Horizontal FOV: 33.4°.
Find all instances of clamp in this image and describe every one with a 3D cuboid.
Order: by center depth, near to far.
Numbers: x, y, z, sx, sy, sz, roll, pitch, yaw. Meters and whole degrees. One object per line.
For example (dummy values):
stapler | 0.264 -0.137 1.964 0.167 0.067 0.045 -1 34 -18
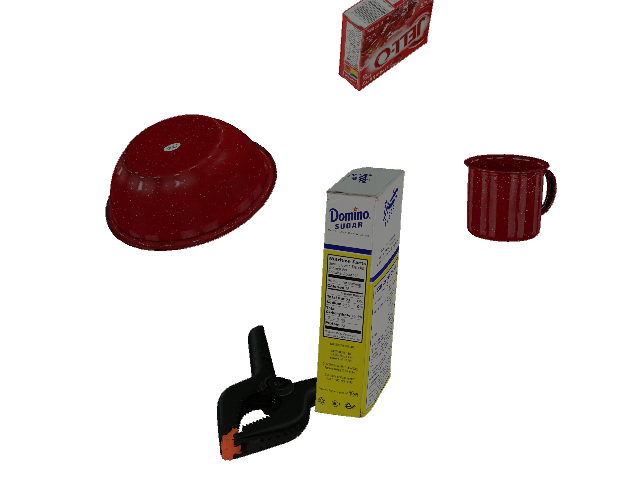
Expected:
clamp | -0.033 0.160 1.093 0.165 0.036 0.209 12 28 17

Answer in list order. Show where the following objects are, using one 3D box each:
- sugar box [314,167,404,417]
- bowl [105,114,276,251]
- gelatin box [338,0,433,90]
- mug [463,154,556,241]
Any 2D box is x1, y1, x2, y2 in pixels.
sugar box | 0.030 0.038 0.821 0.048 0.176 0.093 5 16 16
bowl | -0.123 -0.063 0.948 0.162 0.055 0.162 -10 40 8
gelatin box | 0.057 -0.179 0.904 0.089 0.030 0.073 -37 -25 -24
mug | 0.215 -0.049 1.193 0.117 0.081 0.093 -10 19 -30
